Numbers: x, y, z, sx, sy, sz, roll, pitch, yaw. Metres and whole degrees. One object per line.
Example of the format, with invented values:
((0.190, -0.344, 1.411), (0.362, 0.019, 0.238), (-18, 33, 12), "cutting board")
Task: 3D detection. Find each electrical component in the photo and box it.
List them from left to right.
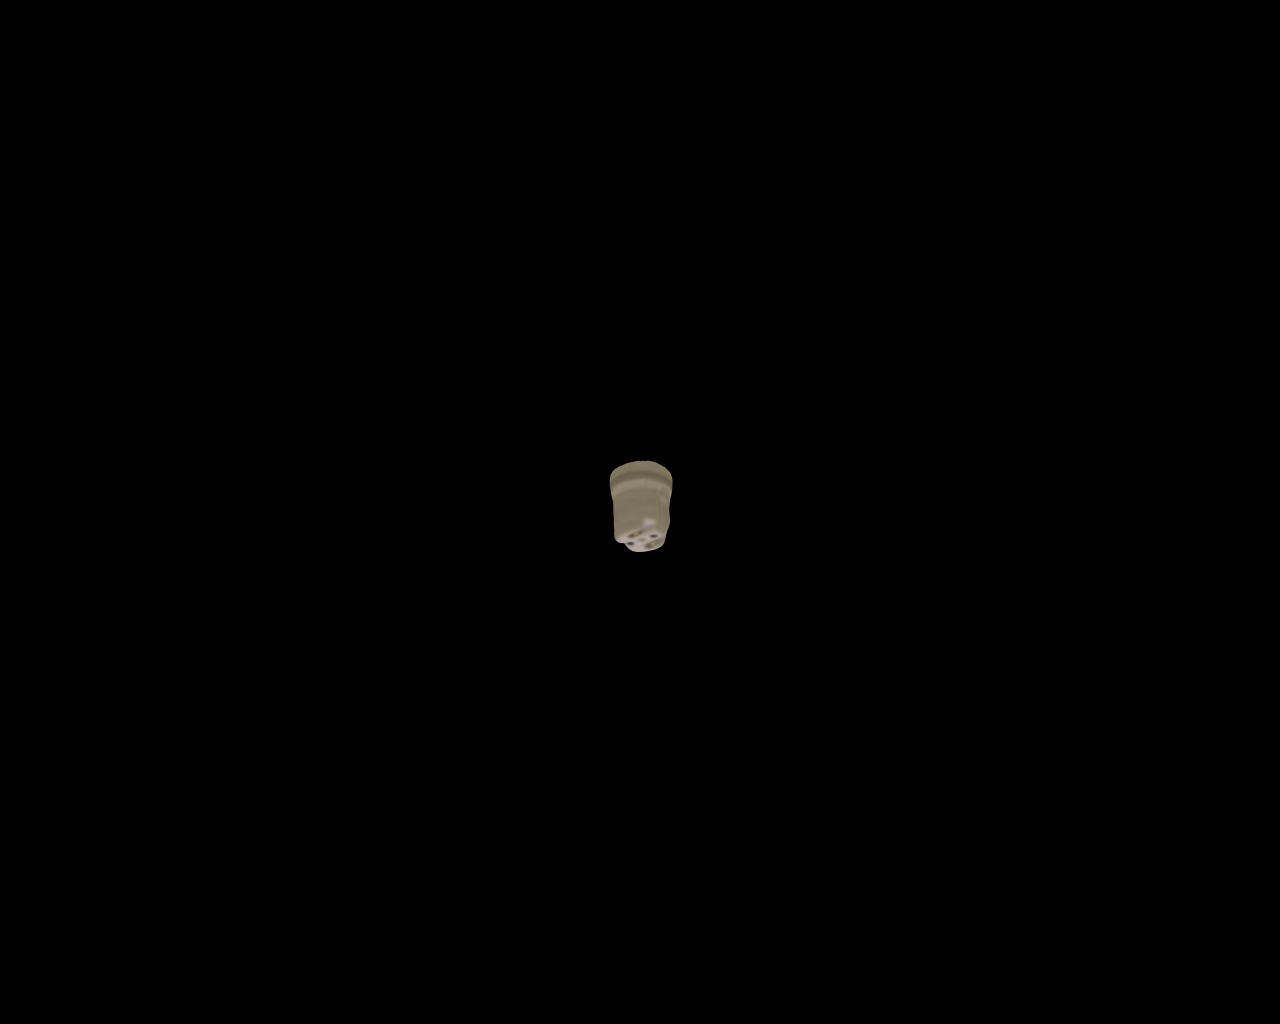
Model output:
((0.001, -0.003, 0.650), (0.040, 0.046, 0.040), (0, -27, 0), "electrical component")
